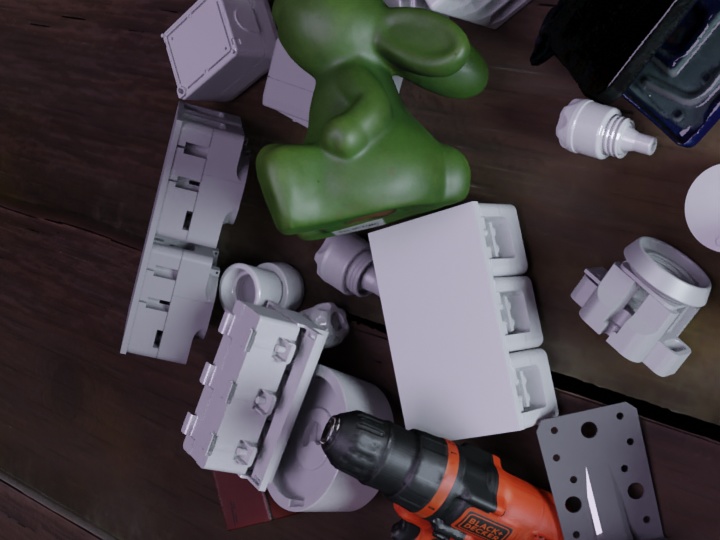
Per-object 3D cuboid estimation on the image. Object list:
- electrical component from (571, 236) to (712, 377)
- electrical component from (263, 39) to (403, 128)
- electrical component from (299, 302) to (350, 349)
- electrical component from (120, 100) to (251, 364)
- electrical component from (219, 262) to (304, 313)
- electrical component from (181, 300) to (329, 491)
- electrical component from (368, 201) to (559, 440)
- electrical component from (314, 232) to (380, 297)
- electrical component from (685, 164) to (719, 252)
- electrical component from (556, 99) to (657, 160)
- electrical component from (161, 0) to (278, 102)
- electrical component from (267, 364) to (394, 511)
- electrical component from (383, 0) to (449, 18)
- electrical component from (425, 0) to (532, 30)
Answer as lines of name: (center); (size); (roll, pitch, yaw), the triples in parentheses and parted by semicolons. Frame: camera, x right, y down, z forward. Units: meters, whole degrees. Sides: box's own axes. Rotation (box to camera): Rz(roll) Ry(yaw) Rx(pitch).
electrical component: (0.176, 0.017, 0.657); (0.078, 0.058, 0.057); (45, 120, 28)
electrical component: (-0.026, -0.134, 0.804); (0.096, 0.062, 0.061); (25, 106, 34)
electrical component: (-0.039, 0.048, 0.838); (0.061, 0.035, 0.035); (-21, 79, 39)
electrical component: (-0.138, -0.031, 0.859); (0.105, 0.060, 0.186); (-116, 41, -71)
electrical component: (-0.077, 0.016, 0.852); (0.045, 0.055, 0.045); (1, 92, 38)
electrical component: (-0.079, 0.088, 0.790); (0.079, 0.063, 0.121); (29, 100, 54)
electrical component: (0.072, 0.037, 0.734); (0.089, 0.062, 0.150); (-16, 82, 37)
electrical component: (0.000, 0.000, 0.800); (0.062, 0.043, 0.043); (33, 111, 31)
electrical component: (0.237, -0.005, 0.598); (0.138, 0.074, 0.052); (51, 119, 25)
electrical component: (0.158, -0.086, 0.681); (0.061, 0.035, 0.035); (23, 105, 32)
electrical component: (-0.112, -0.178, 0.874); (0.096, 0.061, 0.061); (-29, 74, 43)
electrical component: (-0.019, 0.128, 0.802); (0.108, 0.060, 0.108); (-25, 57, 46)
electrical component: (0.018, -0.220, 0.770); (0.078, 0.057, 0.113); (3, 93, 38)
electrical component: (0.070, -0.209, 0.713); (0.047, 0.083, 0.075); (-36, 71, 33)
